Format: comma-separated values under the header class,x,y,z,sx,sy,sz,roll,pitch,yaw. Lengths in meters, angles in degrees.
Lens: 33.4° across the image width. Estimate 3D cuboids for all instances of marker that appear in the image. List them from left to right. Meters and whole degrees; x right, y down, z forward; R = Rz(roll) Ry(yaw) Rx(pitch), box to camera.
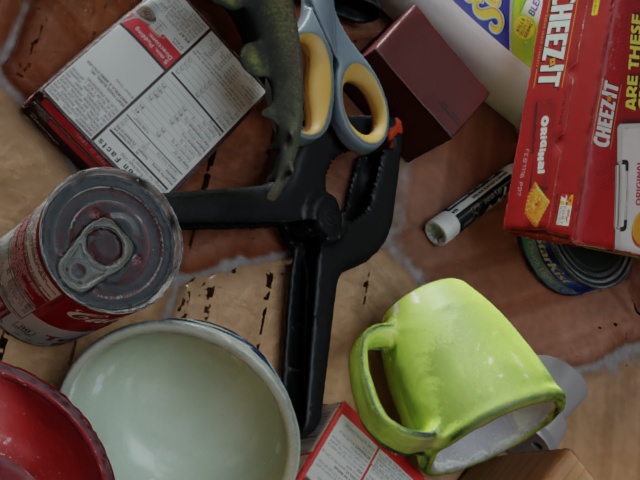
class,x,y,z,sx,sy,sz,roll,pitch,yaw
marker,0.116,-0.032,0.729,0.120,0.020,0.020,-35,96,-35

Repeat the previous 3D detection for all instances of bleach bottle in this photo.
class,x,y,z,sx,sy,sz,roll,pitch,yaw
bleach bottle,0.081,-0.173,0.723,0.250,0.068,0.102,32,68,-17

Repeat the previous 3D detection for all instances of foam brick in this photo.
class,x,y,z,sx,sy,sz,roll,pitch,yaw
foam brick,0.059,-0.100,0.693,0.078,0.051,0.053,48,58,-11

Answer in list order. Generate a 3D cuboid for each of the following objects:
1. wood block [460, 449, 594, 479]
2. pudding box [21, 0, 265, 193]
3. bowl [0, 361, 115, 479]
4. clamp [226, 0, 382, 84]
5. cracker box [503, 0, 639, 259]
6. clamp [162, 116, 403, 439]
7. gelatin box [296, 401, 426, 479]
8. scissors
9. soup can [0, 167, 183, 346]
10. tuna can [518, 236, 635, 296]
class,x,y,z,sx,sy,sz,roll,pitch,yaw
wood block,0.083,0.220,0.592,0.205,0.091,0.090,-42,100,-33
pudding box,-0.095,-0.078,0.598,0.090,0.039,0.113,48,60,-14
bowl,-0.162,0.131,0.461,0.161,0.055,0.162,1,87,-22
clamp,-0.046,-0.156,0.649,0.171,0.039,0.120,35,49,-14
cracker box,0.229,-0.067,0.712,0.213,0.072,0.164,9,90,-35
clamp,-0.004,0.001,0.627,0.209,0.036,0.164,-44,114,-41
gelatin box,0.010,0.149,0.604,0.073,0.030,0.089,44,58,-16
scissors,0.012,-0.136,0.649,0.096,0.016,0.201,30,57,-32
soup can,-0.118,0.012,0.517,0.068,0.102,0.068,10,71,-30
tuna can,0.181,-0.004,0.753,0.086,0.034,0.086,10,71,-30
